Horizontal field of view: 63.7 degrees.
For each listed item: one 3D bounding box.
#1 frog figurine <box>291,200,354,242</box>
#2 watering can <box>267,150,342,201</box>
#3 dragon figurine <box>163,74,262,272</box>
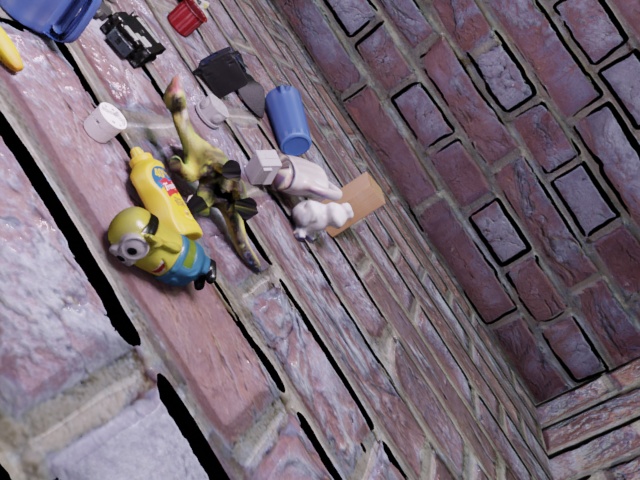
[{"bbox_3d":[0.004,-0.072,1.421,0.136,0.158,0.125,33,28,-50],"label":"frog figurine"},{"bbox_3d":[-0.083,-0.196,1.488,0.223,0.103,0.352,11,18,-43],"label":"watering can"},{"bbox_3d":[-0.220,-0.135,1.051,0.248,0.122,0.401,-119,-171,-50],"label":"dragon figurine"}]
